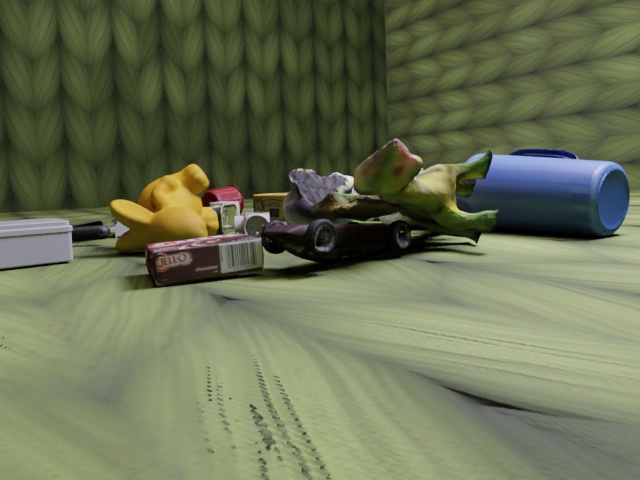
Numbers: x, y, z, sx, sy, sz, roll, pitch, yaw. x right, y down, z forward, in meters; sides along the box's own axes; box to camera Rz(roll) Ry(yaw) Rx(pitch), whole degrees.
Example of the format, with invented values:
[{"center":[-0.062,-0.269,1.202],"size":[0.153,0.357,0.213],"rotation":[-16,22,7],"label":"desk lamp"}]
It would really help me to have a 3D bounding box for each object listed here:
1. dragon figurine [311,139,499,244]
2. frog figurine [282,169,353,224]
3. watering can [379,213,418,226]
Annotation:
[{"center":[0.109,-0.053,0.738],"size":[0.243,0.123,0.406],"rotation":[1,-11,1],"label":"dragon figurine"},{"center":[0.003,-0.048,0.944],"size":[0.137,0.125,0.156],"rotation":[-11,-30,-6],"label":"frog figurine"},{"center":[0.166,-0.079,1.031],"size":[0.225,0.104,0.347],"rotation":[-3,1,-16],"label":"watering can"}]
